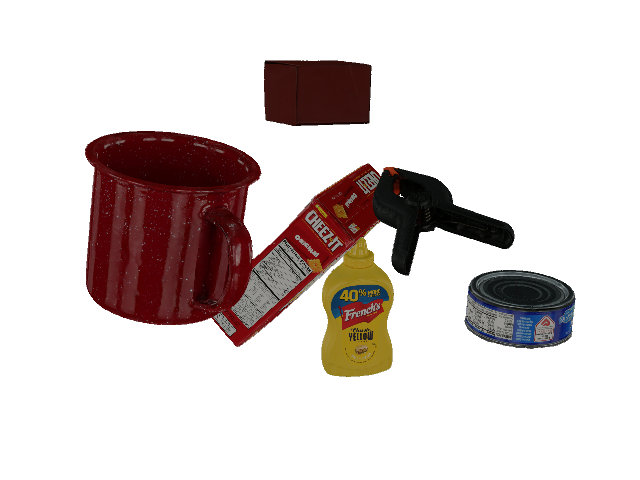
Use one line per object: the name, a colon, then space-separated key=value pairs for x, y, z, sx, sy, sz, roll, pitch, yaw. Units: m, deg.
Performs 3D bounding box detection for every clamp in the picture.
clamp: x=0.110 y=-0.026 z=1.038 sx=0.120 sy=0.039 sz=0.171 roll=-5 pitch=34 yaw=-10

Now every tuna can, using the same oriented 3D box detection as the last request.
tuna can: x=0.160 y=0.053 z=0.854 sx=0.086 sy=0.034 sz=0.086 roll=2 pitch=19 yaw=-1

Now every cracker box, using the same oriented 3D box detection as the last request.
cracker box: x=-0.021 y=0.014 z=1.260 sx=0.214 sy=0.072 sz=0.164 roll=-43 pitch=-2 yaw=30

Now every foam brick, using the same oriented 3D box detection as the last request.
foam brick: x=-0.002 y=-0.125 z=0.905 sx=0.078 sy=0.051 sz=0.053 roll=-6 pitch=15 yaw=-33

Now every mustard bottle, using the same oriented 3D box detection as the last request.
mustard bottle: x=0.050 y=0.087 z=1.435 sx=0.096 sy=0.192 sz=0.058 roll=-3 pitch=22 yaw=-8

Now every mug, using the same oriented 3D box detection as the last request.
mug: x=-0.076 y=-0.002 z=0.572 sx=0.093 sy=0.081 sz=0.117 roll=-11 pitch=30 yaw=-42
